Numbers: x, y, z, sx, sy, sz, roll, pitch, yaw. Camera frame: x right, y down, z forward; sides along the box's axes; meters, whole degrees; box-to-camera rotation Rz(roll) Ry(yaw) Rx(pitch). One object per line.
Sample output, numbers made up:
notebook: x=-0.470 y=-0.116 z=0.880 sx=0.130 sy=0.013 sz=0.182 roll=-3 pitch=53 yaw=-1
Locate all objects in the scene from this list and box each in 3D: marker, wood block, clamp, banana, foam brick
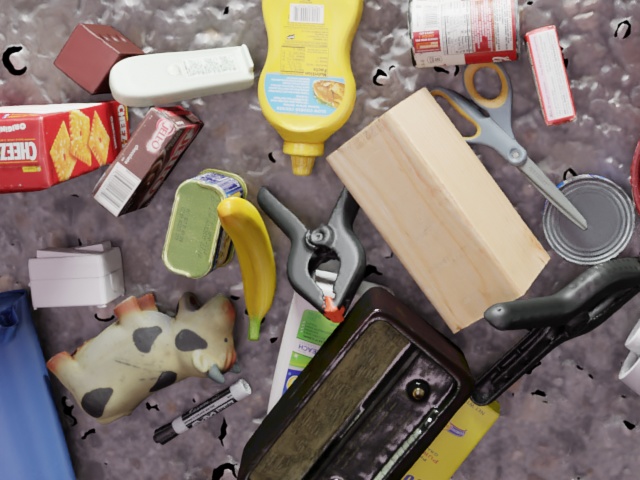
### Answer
marker: x=-0.128 y=0.185 z=1.139 sx=0.121 sy=0.020 sz=0.020 roll=-32 pitch=92 yaw=13
wood block: x=0.113 y=-0.029 z=1.016 sx=0.090 sy=0.090 sz=0.206 roll=-35 pitch=92 yaw=35
clamp: x=0.228 y=0.067 z=0.997 sx=0.210 sy=0.164 sz=0.036 roll=-30 pitch=60 yaw=-10
banana: x=-0.068 y=0.015 z=1.050 sx=0.037 sy=0.069 sz=0.198 roll=-5 pitch=137 yaw=6
clamp: x=-0.007 y=0.001 z=1.044 sx=0.120 sy=0.039 sz=0.171 roll=-11 pitch=57 yaw=21
foam brick: x=-0.220 y=-0.181 z=1.068 sx=0.053 sy=0.078 sz=0.051 roll=38 pitch=104 yaw=2

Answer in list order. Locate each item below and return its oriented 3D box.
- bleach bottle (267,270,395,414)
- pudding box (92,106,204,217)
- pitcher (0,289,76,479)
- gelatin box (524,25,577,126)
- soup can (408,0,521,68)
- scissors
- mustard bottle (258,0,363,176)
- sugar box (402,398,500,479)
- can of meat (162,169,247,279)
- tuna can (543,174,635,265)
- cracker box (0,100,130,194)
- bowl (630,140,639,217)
bleach bottle: x=0.000 y=0.162 z=1.092 sx=0.102 sy=0.068 sz=0.251 roll=14 pitch=103 yaw=8
pudding box: x=-0.171 y=-0.081 z=1.069 sx=0.039 sy=0.090 sz=0.113 roll=40 pitch=104 yaw=4
pitcher: x=-0.346 y=0.182 z=1.130 sx=0.145 sy=0.149 sz=0.243 roll=-16 pitch=99 yaw=-3
gelatin box: x=0.216 y=-0.153 z=0.998 sx=0.030 sy=0.073 sz=0.089 roll=-14 pitch=96 yaw=12
soup can: x=0.137 y=-0.200 z=1.007 sx=0.102 sy=0.068 sz=0.068 roll=-3 pitch=98 yaw=11
scissors: x=0.192 y=-0.101 z=1.022 sx=0.202 sy=0.016 sz=0.096 roll=33 pitch=96 yaw=15
mustard bottle: x=-0.012 y=-0.159 z=1.044 sx=0.096 sy=0.058 sz=0.192 roll=5 pitch=99 yaw=10
sugar box: x=0.095 y=0.213 z=1.091 sx=0.093 sy=0.048 sz=0.176 roll=35 pitch=102 yaw=3
can of meat: x=-0.116 y=-0.016 z=1.072 sx=0.057 sy=0.084 sz=0.102 roll=15 pitch=101 yaw=6
tuna can: x=0.258 y=-0.020 z=1.032 sx=0.086 sy=0.033 sz=0.086 roll=2 pitch=99 yaw=10
cracker box: x=-0.294 y=-0.091 z=1.025 sx=0.164 sy=0.213 sz=0.072 roll=-2 pitch=100 yaw=10
bowl: x=0.370 y=-0.062 z=0.994 sx=0.162 sy=0.055 sz=0.162 roll=2 pitch=99 yaw=10
